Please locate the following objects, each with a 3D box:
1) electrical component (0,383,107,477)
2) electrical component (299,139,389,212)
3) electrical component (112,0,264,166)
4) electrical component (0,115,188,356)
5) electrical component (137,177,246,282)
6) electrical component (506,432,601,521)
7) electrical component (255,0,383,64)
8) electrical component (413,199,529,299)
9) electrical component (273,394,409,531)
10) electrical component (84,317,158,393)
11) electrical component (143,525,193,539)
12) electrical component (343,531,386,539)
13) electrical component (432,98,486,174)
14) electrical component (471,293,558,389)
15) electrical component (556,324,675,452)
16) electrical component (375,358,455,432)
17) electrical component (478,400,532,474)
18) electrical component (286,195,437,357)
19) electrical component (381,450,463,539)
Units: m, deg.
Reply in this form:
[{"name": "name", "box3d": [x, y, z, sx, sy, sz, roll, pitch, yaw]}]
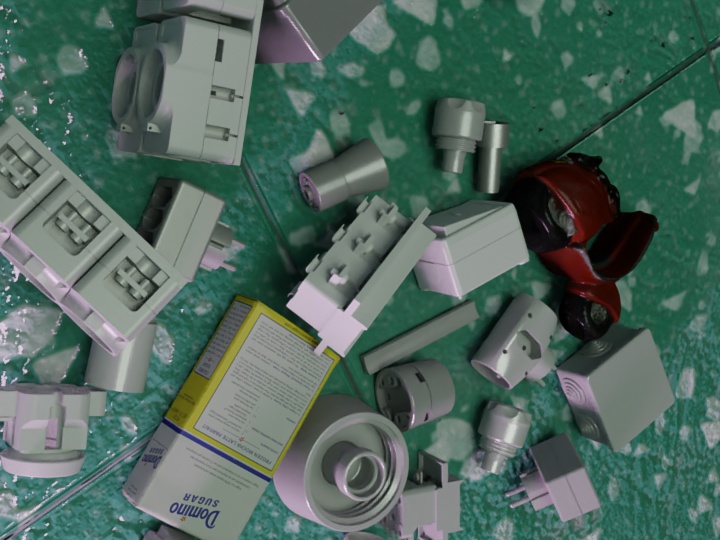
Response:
[{"name": "electrical component", "box3d": [-0.220, 0.111, 0.750, 0.078, 0.058, 0.057, 4, 91, -31]}, {"name": "electrical component", "box3d": [-0.015, -0.073, 0.857, 0.065, 0.044, 0.044, -26, 109, -20]}, {"name": "electrical component", "box3d": [-0.119, -0.171, 0.744, 0.060, 0.105, 0.186, 7, 93, -31]}, {"name": "electrical component", "box3d": [-0.194, -0.018, 0.705, 0.150, 0.089, 0.061, 44, 74, -8]}, {"name": "electrical component", "box3d": [-0.120, -0.023, 0.796, 0.077, 0.047, 0.065, 25, 83, -31]}, {"name": "electrical component", "box3d": [0.172, 0.198, 0.994, 0.077, 0.065, 0.047, -24, 111, 4]}, {"name": "electrical component", "box3d": [-0.036, -0.205, 0.787, 0.108, 0.109, 0.056, -48, 119, -17]}, {"name": "electrical component", "box3d": [0.095, -0.026, 0.915, 0.096, 0.062, 0.061, -27, 110, -25]}, {"name": "electrical component", "box3d": [-0.010, 0.160, 0.878, 0.108, 0.060, 0.108, -4, 99, -30]}, {"name": "electrical component", "box3d": [-0.170, 0.044, 0.778, 0.043, 0.043, 0.081, 12, 90, -31]}, {"name": "electrical component", "box3d": [-0.126, 0.236, 0.798, 0.062, 0.096, 0.061, 29, 81, -31]}, {"name": "electrical component", "box3d": [0.002, 0.250, 0.911, 0.040, 0.040, 0.046, 8, 98, -31]}, {"name": "electrical component", "box3d": [0.082, -0.113, 0.907, 0.043, 0.043, 0.062, 5, 96, -31]}, {"name": "electrical component", "box3d": [0.150, 0.074, 0.972, 0.079, 0.043, 0.077, 44, 74, -27]}, {"name": "electrical component", "box3d": [0.244, 0.110, 1.029, 0.100, 0.048, 0.099, -34, 112, -23]}, {"name": "electrical component", "box3d": [0.047, 0.104, 0.910, 0.047, 0.055, 0.055, -14, 103, -32]}, {"name": "electrical component", "box3d": [0.127, 0.152, 0.969, 0.043, 0.043, 0.062, 20, 87, -31]}, {"name": "electrical component", "box3d": [0.000, 0.000, 0.838, 0.063, 0.078, 0.121, 38, 48, 1]}, {"name": "electrical component", "box3d": [0.052, 0.203, 0.932, 0.064, 0.042, 0.081, -4, 98, -29]}]
